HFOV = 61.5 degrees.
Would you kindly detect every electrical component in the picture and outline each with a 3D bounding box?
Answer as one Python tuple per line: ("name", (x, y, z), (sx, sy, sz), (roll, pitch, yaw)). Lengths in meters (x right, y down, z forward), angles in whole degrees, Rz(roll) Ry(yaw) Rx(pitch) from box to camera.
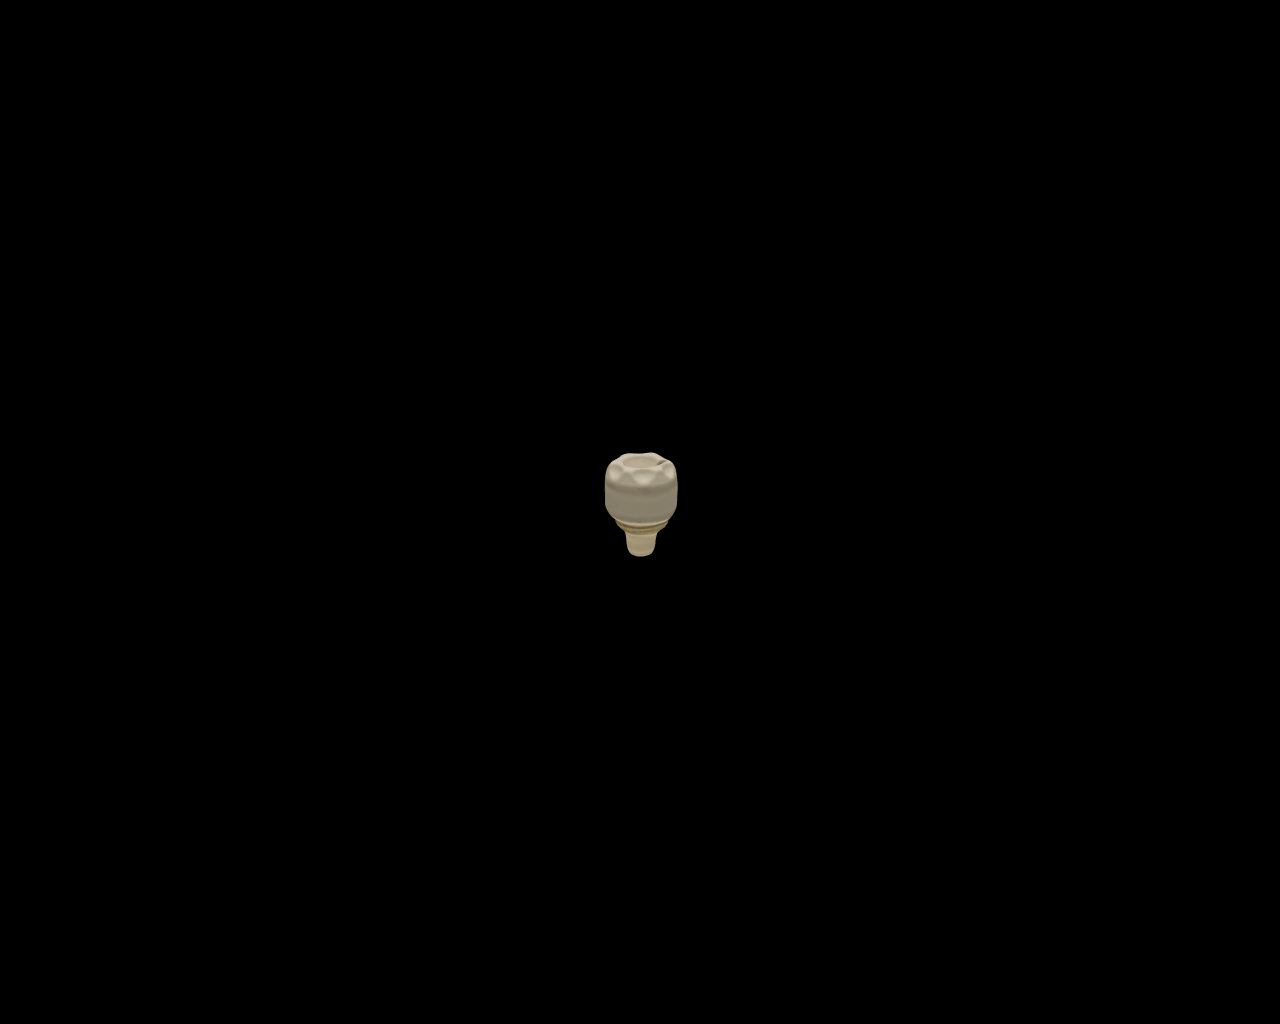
("electrical component", (0.001, -0.003, 0.650), (0.043, 0.062, 0.043), (0, 21, 0))
